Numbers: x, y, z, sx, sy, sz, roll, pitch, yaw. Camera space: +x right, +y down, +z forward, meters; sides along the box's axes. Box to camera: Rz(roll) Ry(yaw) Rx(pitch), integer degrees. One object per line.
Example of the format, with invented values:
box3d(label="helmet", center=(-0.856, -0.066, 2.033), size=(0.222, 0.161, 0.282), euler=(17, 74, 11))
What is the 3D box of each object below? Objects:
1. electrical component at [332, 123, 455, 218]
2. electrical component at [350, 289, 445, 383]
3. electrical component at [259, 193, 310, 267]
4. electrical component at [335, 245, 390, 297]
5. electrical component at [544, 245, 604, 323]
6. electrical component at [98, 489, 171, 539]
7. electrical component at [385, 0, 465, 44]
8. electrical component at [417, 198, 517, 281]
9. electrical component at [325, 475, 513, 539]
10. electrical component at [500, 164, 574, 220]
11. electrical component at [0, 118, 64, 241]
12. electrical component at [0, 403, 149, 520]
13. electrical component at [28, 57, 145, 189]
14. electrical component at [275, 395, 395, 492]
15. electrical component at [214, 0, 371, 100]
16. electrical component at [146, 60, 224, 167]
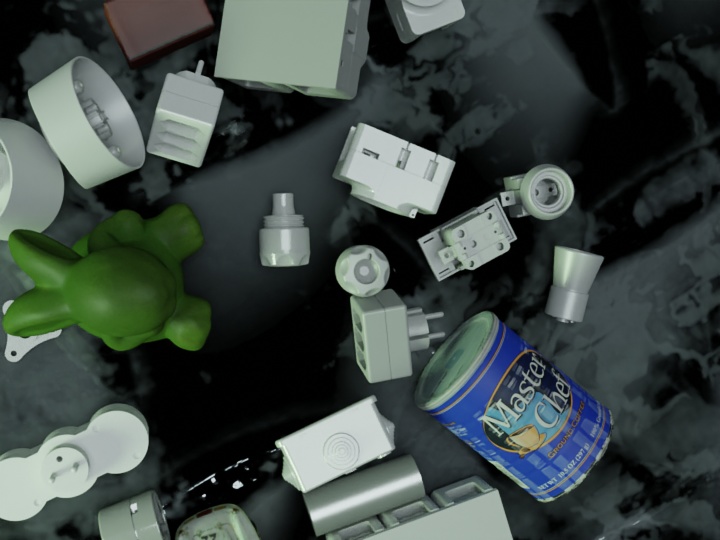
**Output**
box3d(label="electrical component", center=(0.027, -0.082, 0.925), size=(0.089, 0.050, 0.055), euler=(21, 89, -11))
box3d(label="electrical component", center=(0.036, 0.053, 0.928), size=(0.077, 0.047, 0.065), euler=(-10, 109, -11))
box3d(label="electrical component", center=(-0.065, -0.034, 0.914), size=(0.043, 0.043, 0.062), euler=(-2, 91, -11))
box3d(label="electrical component", center=(0.000, 0.000, 0.917), size=(0.043, 0.062, 0.043), euler=(0, 92, -11))
box3d(label="electrical component", center=(0.189, 0.014, 0.965), size=(0.044, 0.044, 0.065), euler=(12, 95, -11))
box3d(label="electrical component", center=(-0.188, 0.217, 0.898), size=(0.047, 0.055, 0.055), euler=(-17, 96, -6))
box3d(label="electrical component", center=(0.048, -0.247, 0.918), size=(0.050, 0.056, 0.089), euler=(-23, 97, -9))
box3d(label="electrical component", center=(0.097, -0.026, 0.934), size=(0.081, 0.064, 0.042), euler=(-29, 98, -8))
box3d(label="electrical component", center=(0.055, 0.250, 0.940), size=(0.150, 0.062, 0.089), euler=(-18, 96, -9))
box3d(label="electrical component", center=(0.159, -0.068, 0.947), size=(0.066, 0.055, 0.048), euler=(-12, 95, -10))
box3d(label="electrical component", center=(-0.295, -0.072, 0.854), size=(0.099, 0.064, 0.099), euler=(1, 93, 21))
box3d(label="electrical component", center=(-0.239, 0.159, 0.875), size=(0.138, 0.074, 0.052), euler=(-25, 97, -8))
box3d(label="electrical component", center=(-0.217, -0.116, 0.856), size=(0.064, 0.099, 0.099), euler=(-28, 98, -2))
box3d(label="electrical component", center=(-0.021, 0.147, 0.903), size=(0.100, 0.099, 0.048), euler=(-25, 84, -9))
box3d(label="electrical component", center=(-0.045, -0.239, 0.876), size=(0.105, 0.060, 0.186), euler=(9, 91, 18))
box3d(label="electrical component", center=(-0.141, -0.138, 0.887), size=(0.047, 0.065, 0.076), euler=(16, 61, -11))
